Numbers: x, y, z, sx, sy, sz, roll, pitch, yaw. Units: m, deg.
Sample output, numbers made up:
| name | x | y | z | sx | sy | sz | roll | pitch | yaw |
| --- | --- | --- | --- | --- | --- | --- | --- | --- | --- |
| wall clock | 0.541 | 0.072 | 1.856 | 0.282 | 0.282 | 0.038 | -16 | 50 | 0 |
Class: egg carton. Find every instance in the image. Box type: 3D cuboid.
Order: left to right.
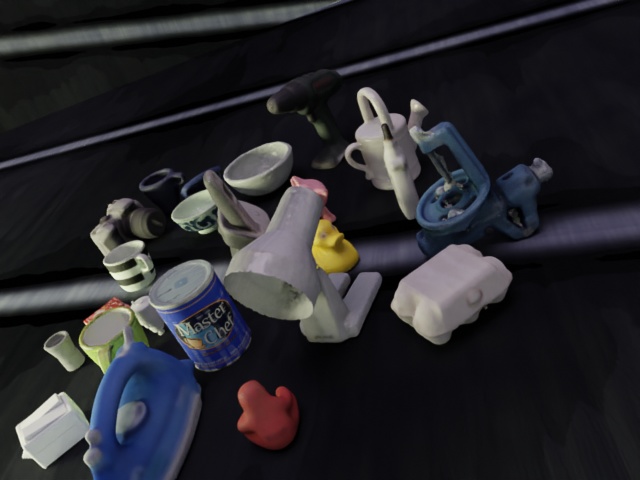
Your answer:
| name | x | y | z | sx | sy | sz | roll | pitch | yaw |
| --- | --- | --- | --- | --- | --- | --- | --- | --- | --- |
| egg carton | 0.175 | 0.070 | 0.766 | 0.150 | 0.069 | 0.107 | -34 | 33 | -15 |

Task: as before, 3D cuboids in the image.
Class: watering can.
| name | x | y | z | sx | sy | sz | roll | pitch | yaw |
| --- | --- | --- | --- | --- | --- | --- | --- | --- | --- |
| watering can | 0.125 | -0.206 | 1.094 | 0.173 | 0.194 | 0.100 | -41 | 35 | -25 |

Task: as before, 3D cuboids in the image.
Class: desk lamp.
| name | x | y | z | sx | sy | sz | roll | pitch | yaw |
| --- | --- | --- | --- | --- | --- | --- | --- | --- | --- |
| desk lamp | -0.020 | 0.047 | 0.794 | 0.117 | 0.214 | 0.203 | -3 | 37 | 31 |

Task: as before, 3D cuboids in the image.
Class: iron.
| name | x | y | z | sx | sy | sz | roll | pitch | yaw |
| --- | --- | --- | --- | --- | --- | --- | --- | --- | --- |
| iron | -0.245 | 0.235 | 0.733 | 0.118 | 0.142 | 0.258 | -17 | 32 | 12 |

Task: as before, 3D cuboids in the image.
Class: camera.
| name | x | y | z | sx | sy | sz | roll | pitch | yaw |
| --- | --- | --- | --- | --- | --- | --- | --- | --- | --- |
| camera | -0.429 | -0.036 | 1.305 | 0.136 | 0.101 | 0.143 | 1 | 40 | 36 |

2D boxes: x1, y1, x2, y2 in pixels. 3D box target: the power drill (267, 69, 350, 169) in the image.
| name | x | y | z | sx | sy | sz | roll | pitch | yaw |
| --- | --- | --- | --- | --- | --- | --- | --- | --- | --- |
| power drill | -0.010 | -0.267 | 1.262 | 0.075 | 0.209 | 0.230 | 3 | 41 | 37 |

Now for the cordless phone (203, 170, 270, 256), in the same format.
| name | x | y | z | sx | sy | sz | roll | pitch | yaw |
| --- | --- | --- | --- | --- | --- | --- | --- | --- | --- |
| cordless phone | -0.165 | -0.069 | 1.093 | 0.094 | 0.185 | 0.147 | -25 | 31 | -1 |

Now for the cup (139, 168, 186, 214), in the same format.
| name | x | y | z | sx | sy | sz | roll | pitch | yaw |
| --- | --- | --- | --- | --- | --- | --- | --- | --- | --- |
| cup | -0.363 | -0.116 | 1.385 | 0.117 | 0.095 | 0.091 | -13 | 33 | 19 |

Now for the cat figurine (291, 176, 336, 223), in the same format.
| name | x | y | z | sx | sy | sz | roll | pitch | yaw |
| --- | --- | --- | --- | --- | --- | --- | --- | --- | --- |
| cat figurine | -0.022 | -0.080 | 1.078 | 0.067 | 0.118 | 0.127 | -31 | 32 | -10 |

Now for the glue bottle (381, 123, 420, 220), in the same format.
| name | x | y | z | sx | sy | sz | roll | pitch | yaw |
| --- | --- | --- | --- | --- | --- | --- | --- | --- | --- |
| glue bottle | 0.135 | -0.122 | 0.981 | 0.037 | 0.173 | 0.078 | -21 | 32 | 5 |

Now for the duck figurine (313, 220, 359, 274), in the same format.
| name | x | y | z | sx | sy | sz | roll | pitch | yaw |
| --- | --- | --- | --- | --- | --- | --- | --- | --- | --- |
| duck figurine | 0.009 | 0.003 | 0.963 | 0.104 | 0.086 | 0.078 | 14 | 48 | 46 |

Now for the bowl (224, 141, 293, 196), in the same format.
| name | x | y | z | sx | sy | sz | roll | pitch | yaw |
| --- | --- | --- | --- | --- | --- | --- | --- | --- | --- |
| bowl | -0.128 | -0.149 | 1.295 | 0.167 | 0.075 | 0.167 | -17 | 32 | 12 |

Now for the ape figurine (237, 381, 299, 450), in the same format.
| name | x | y | z | sx | sy | sz | roll | pitch | yaw |
| --- | --- | --- | --- | --- | --- | --- | --- | --- | --- |
| ape figurine | -0.069 | 0.208 | 0.703 | 0.078 | 0.092 | 0.076 | -26 | 31 | -2 |

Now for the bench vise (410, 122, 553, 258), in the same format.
| name | x | y | z | sx | sy | sz | roll | pitch | yaw |
| --- | --- | --- | --- | --- | --- | --- | --- | --- | --- |
| bench vise | 0.219 | -0.092 | 0.834 | 0.207 | 0.220 | 0.121 | -29 | 32 | -7 |

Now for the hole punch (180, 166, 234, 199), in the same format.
| name | x | y | z | sx | sy | sz | roll | pitch | yaw |
| --- | --- | --- | --- | --- | --- | --- | --- | --- | --- |
| hole punch | -0.275 | -0.124 | 1.341 | 0.109 | 0.091 | 0.100 | -35 | 33 | -17 |
